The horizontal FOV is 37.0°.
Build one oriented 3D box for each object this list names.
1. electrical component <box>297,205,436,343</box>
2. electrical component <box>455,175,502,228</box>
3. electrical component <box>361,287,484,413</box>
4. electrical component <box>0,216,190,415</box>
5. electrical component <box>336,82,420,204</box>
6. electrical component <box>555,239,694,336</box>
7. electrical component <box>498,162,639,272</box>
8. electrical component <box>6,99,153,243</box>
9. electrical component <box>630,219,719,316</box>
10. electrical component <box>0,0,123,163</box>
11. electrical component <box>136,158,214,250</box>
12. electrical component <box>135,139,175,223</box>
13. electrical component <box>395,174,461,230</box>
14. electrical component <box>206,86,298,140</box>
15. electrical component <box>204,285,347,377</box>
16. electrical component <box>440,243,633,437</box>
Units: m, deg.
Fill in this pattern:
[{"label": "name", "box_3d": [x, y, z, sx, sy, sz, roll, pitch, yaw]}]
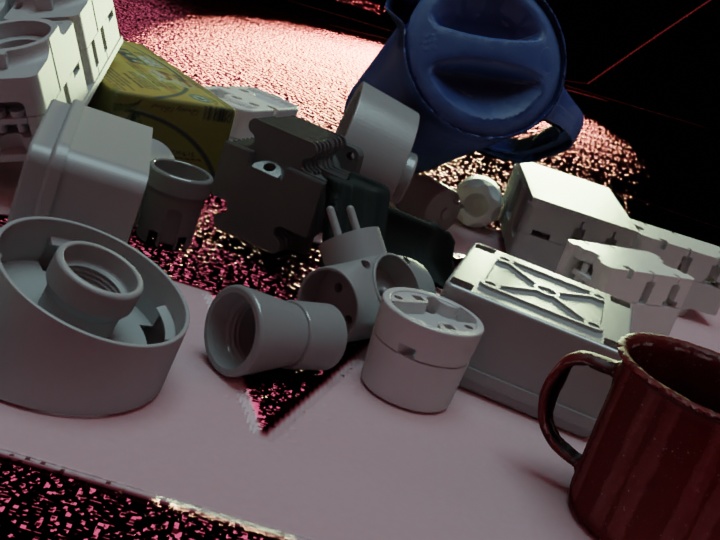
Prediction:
[{"label": "electrical component", "box_3d": [0.000, 0.000, 0.616, 0.044, 0.079, 0.077, -23, -10, 36]}, {"label": "electrical component", "box_3d": [0.104, -0.063, 0.949, 0.043, 0.043, 0.062, 20, 17, 3]}, {"label": "electrical component", "box_3d": [0.031, 0.042, 0.561, 0.055, 0.047, 0.055, 17, 18, -6]}, {"label": "electrical component", "box_3d": [-0.127, 0.023, 0.471, 0.099, 0.064, 0.099, 28, 22, -12]}, {"label": "electrical component", "box_3d": [0.008, -0.079, 0.805, 0.060, 0.108, 0.108, 22, 17, -8]}, {"label": "electrical component", "box_3d": [0.185, 0.017, 0.773, 0.089, 0.055, 0.050, 7, 21, -33]}, {"label": "electrical component", "box_3d": [0.170, -0.038, 0.911, 0.089, 0.061, 0.150, 18, 18, -2]}, {"label": "electrical component", "box_3d": [-0.149, -0.039, 0.568, 0.057, 0.078, 0.113, 17, 18, -16]}, {"label": "electrical component", "box_3d": [0.256, 0.001, 0.893, 0.089, 0.055, 0.050, 17, 18, -7]}, {"label": "electrical component", "box_3d": [-0.227, -0.137, 0.682, 0.105, 0.060, 0.186, -2, 33, 3]}, {"label": "electrical component", "box_3d": [-0.115, -0.040, 0.657, 0.040, 0.046, 0.040, 17, 18, -6]}, {"label": "electrical component", "box_3d": [-0.168, -0.064, 0.678, 0.079, 0.044, 0.077, 23, 18, 13]}, {"label": "electrical component", "box_3d": [0.048, -0.060, 0.888, 0.040, 0.040, 0.078, 1, 24, -43]}, {"label": "electrical component", "box_3d": [-0.097, -0.109, 0.857, 0.054, 0.059, 0.095, 26, 19, 20]}, {"label": "electrical component", "box_3d": [-0.039, 0.032, 0.534, 0.065, 0.044, 0.044, 8, 21, -45]}, {"label": "electrical component", "box_3d": [0.099, 0.037, 0.630, 0.109, 0.056, 0.109, 22, 18, 9]}]
